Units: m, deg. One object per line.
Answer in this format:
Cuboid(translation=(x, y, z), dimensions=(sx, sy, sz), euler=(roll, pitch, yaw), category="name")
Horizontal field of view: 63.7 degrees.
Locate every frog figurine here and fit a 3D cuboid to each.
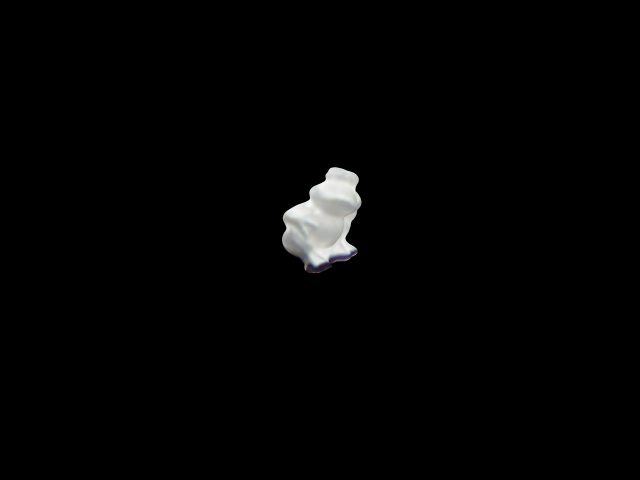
Cuboid(translation=(0.003, -0.043, 0.850), dimensions=(0.138, 0.157, 0.124), euler=(-9, 19, -26), category="frog figurine")
